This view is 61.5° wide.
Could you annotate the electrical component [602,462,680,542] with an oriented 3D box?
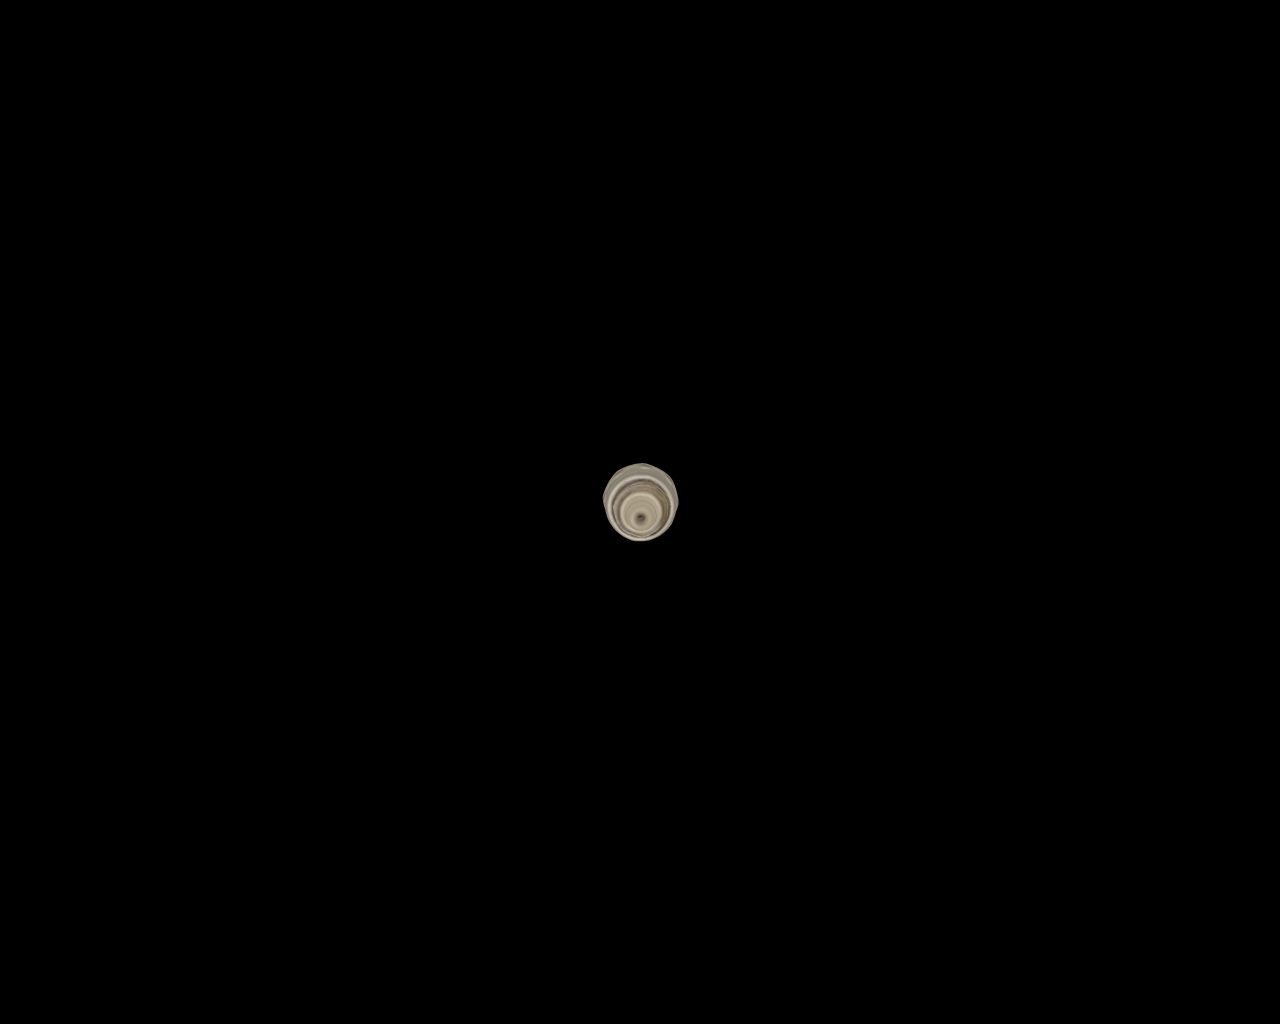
[{"bbox_3d":[0.001,-0.003,0.650,0.048,0.048,0.062,0,12,0],"label":"electrical component"}]
